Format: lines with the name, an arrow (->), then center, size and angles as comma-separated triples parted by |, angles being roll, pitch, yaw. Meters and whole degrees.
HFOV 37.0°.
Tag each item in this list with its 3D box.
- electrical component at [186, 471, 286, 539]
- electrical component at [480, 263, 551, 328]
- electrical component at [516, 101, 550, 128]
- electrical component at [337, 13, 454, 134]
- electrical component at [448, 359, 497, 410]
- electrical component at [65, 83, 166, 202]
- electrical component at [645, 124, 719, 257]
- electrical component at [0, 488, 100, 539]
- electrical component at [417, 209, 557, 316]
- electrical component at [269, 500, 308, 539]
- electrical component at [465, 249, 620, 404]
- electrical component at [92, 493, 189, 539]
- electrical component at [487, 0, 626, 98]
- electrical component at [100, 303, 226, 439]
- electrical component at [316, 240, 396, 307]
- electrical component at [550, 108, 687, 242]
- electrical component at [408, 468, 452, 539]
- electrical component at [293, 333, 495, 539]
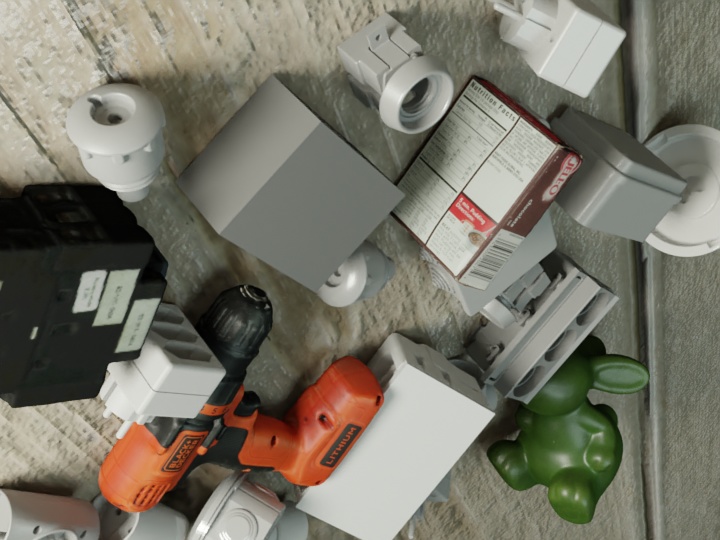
electrical component -> -0.095, 0.197, 0.819 | 0.080, 0.051, 0.080 | -59, 174, -10
electrical component -> 0.117, 0.013, 0.866 | 0.055, 0.048, 0.066 | -50, 146, -3
electrical component -> 0.115, -0.086, 0.741 | 0.043, 0.062, 0.043 | -27, 144, -23
electrical component -> 0.022, -0.111, 0.625 | 0.048, 0.055, 0.066 | -37, 145, -9
electrical component -> 0.094, 0.115, 0.954 | 0.079, 0.043, 0.077 | -17, 138, -32
electrical component -> -0.121, -0.060, 0.548 | 0.048, 0.048, 0.062 | -29, 150, -20
electrical component -> 0.285, -0.065, 0.899 | 0.060, 0.108, 0.108 | -2, 129, -51
electrical component -> -0.224, 0.181, 0.702 | 0.079, 0.044, 0.077 | -49, 146, 10
electrical component -> 0.092, -0.027, 0.793 | 0.100, 0.048, 0.099 | -39, 146, -7
electrical component -> -0.078, 0.215, 0.889 | 0.078, 0.040, 0.040 | 1, 126, -46
electrical component -> 0.153, 0.046, 0.921 | 0.121, 0.063, 0.079 | -51, 145, 12
electrical component -> -0.156, 0.188, 0.779 | 0.043, 0.043, 0.081 | -43, 146, -1
electrical component -> 0.113, -0.153, 0.672 | 0.077, 0.065, 0.047 | 20, 115, -21
electrical component -> -0.132, 0.067, 0.653 | 0.047, 0.065, 0.076 | 14, 117, -51
electrical component -> 0.000, 0.000, 0.735 | 0.062, 0.048, 0.048 | -3, 130, -53
electrical component -> 0.187, -0.071, 0.816 | 0.113, 0.078, 0.057 | 9, 123, -50
electrical component -> 0.040, 0.195, 0.935 | 0.047, 0.066, 0.076 | 48, 44, -56
electrical component -> 0.022, 0.136, 0.865 | 0.089, 0.061, 0.150 | 31, 106, -21
